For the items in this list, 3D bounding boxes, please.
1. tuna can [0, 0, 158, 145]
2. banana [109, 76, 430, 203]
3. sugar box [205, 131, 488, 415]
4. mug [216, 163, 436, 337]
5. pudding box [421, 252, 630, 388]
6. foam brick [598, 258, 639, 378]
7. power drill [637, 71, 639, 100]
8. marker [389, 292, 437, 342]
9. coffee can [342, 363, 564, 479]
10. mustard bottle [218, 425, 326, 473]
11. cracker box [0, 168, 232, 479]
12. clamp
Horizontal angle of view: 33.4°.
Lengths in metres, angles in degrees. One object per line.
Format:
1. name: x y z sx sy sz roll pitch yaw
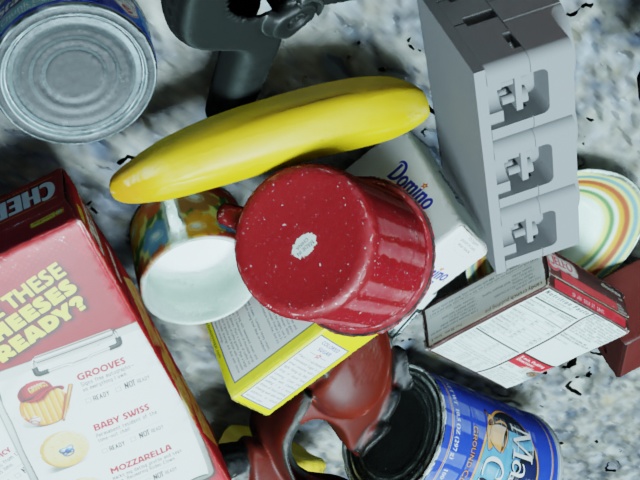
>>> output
1. tuna can: -0.127 -0.092 0.549 0.086 0.034 0.086 -10 133 -11
2. banana: -0.014 -0.055 0.576 0.197 0.037 0.070 -15 165 -23
3. sugar box: 0.009 0.020 0.656 0.176 0.093 0.048 -36 140 14
4. mug: -0.004 0.001 0.579 0.081 0.117 0.093 16 94 -65
5. pudding box: 0.141 0.055 0.738 0.089 0.039 0.114 28 134 -32
6. foam brick: 0.229 0.058 0.783 0.051 0.053 0.078 -26 152 -1
7. power drill: 0.173 -0.169 0.547 0.187 0.057 0.184 18 102 -33
8. marker: 0.040 0.074 0.768 0.020 0.020 0.121 20 121 -33
9. coffee can: 0.102 0.162 0.811 0.140 0.103 0.103 26 118 -36
10. mustard bottle: -0.070 0.236 0.786 0.096 0.058 0.191 29 85 -51
11. cracker box: -0.164 0.089 0.592 0.164 0.072 0.213 -26 125 -5
12. clamp: -0.025 -0.111 0.507 0.165 0.036 0.209 -37 167 18
